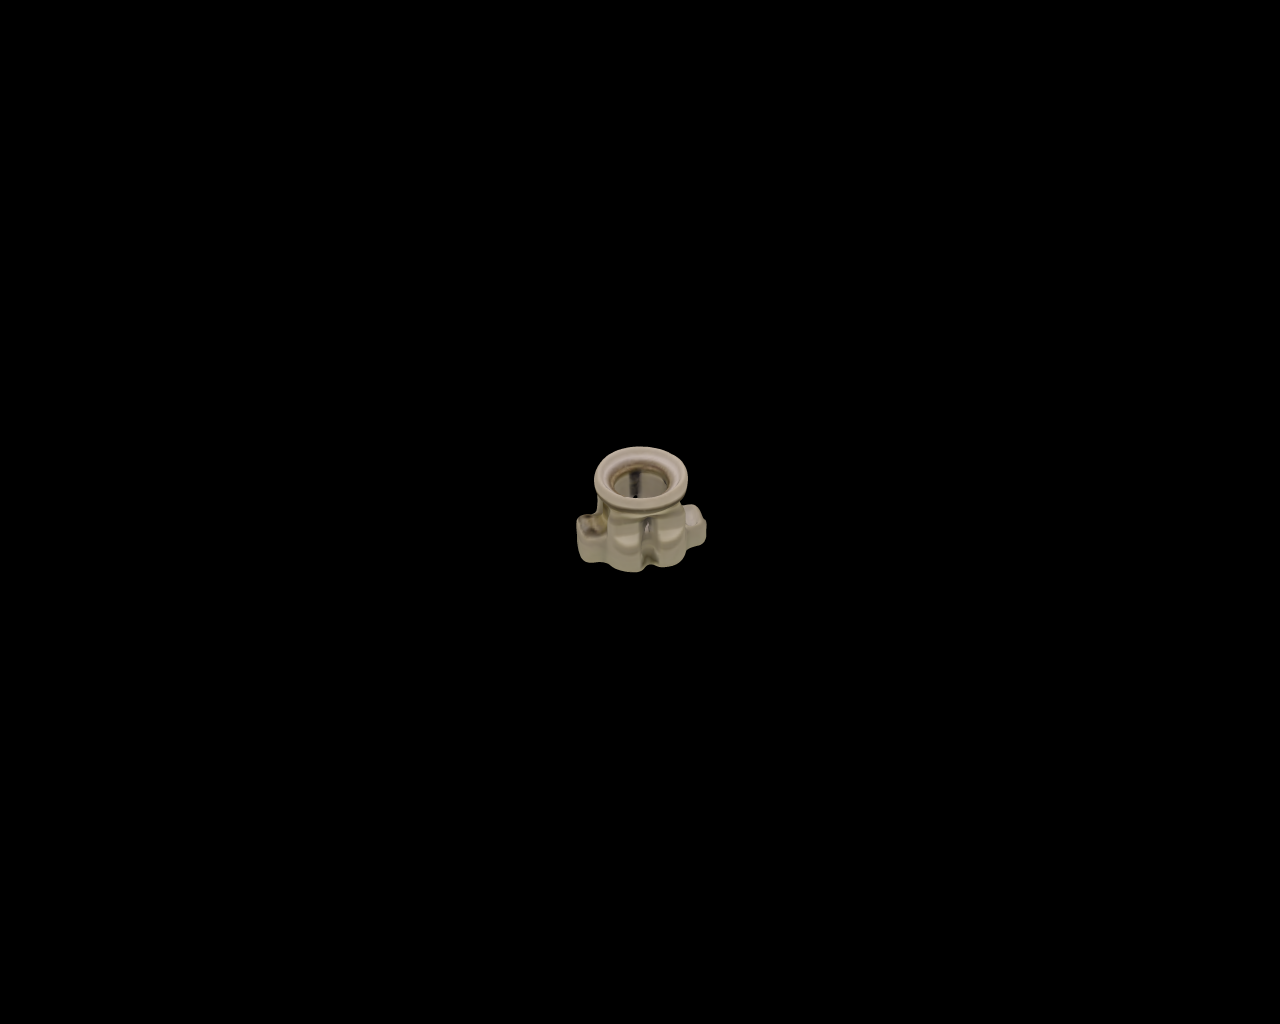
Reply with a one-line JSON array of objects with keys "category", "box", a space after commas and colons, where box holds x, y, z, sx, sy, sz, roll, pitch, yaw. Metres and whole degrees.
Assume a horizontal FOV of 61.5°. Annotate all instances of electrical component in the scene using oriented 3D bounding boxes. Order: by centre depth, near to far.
[{"category": "electrical component", "box": [0.001, -0.003, 0.650, 0.078, 0.056, 0.058, -7, 39, -9]}]
